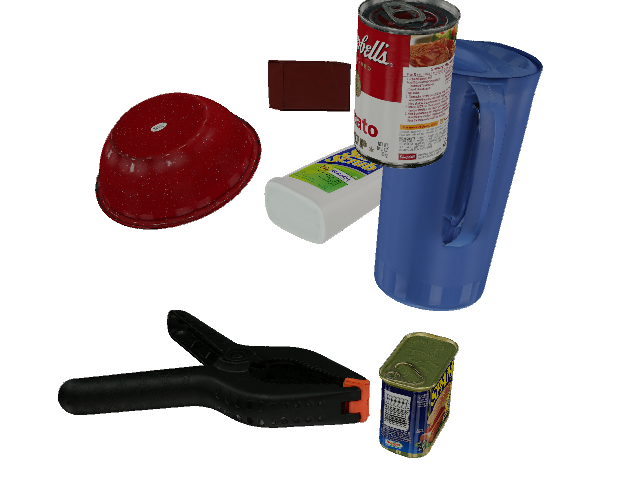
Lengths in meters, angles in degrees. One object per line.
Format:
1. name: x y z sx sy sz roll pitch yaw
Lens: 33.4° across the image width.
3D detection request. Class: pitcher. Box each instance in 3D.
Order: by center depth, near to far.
1. pitcher: 0.118 -0.057 0.979 0.145 0.243 0.149 22 29 30

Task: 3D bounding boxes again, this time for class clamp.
1. clamp: -0.062 0.096 0.783 0.210 0.036 0.164 5 19 14

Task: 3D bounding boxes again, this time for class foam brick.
1. foam brick: -0.012 -0.164 1.134 0.078 0.051 0.053 -2 12 -19

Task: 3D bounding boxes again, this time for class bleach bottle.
1. bleach bottle: 0.052 -0.086 1.336 0.103 0.068 0.250 27 44 34

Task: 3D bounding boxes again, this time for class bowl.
1. bowl: -0.139 -0.085 0.973 0.162 0.162 0.055 0 -43 19

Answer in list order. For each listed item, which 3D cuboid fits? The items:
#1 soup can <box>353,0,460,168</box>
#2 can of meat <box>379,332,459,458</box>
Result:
1. soup can: 0.058 -0.109 0.732 0.068 0.102 0.068 1 33 -1
2. can of meat: 0.095 0.152 1.053 0.057 0.084 0.102 12 27 21
